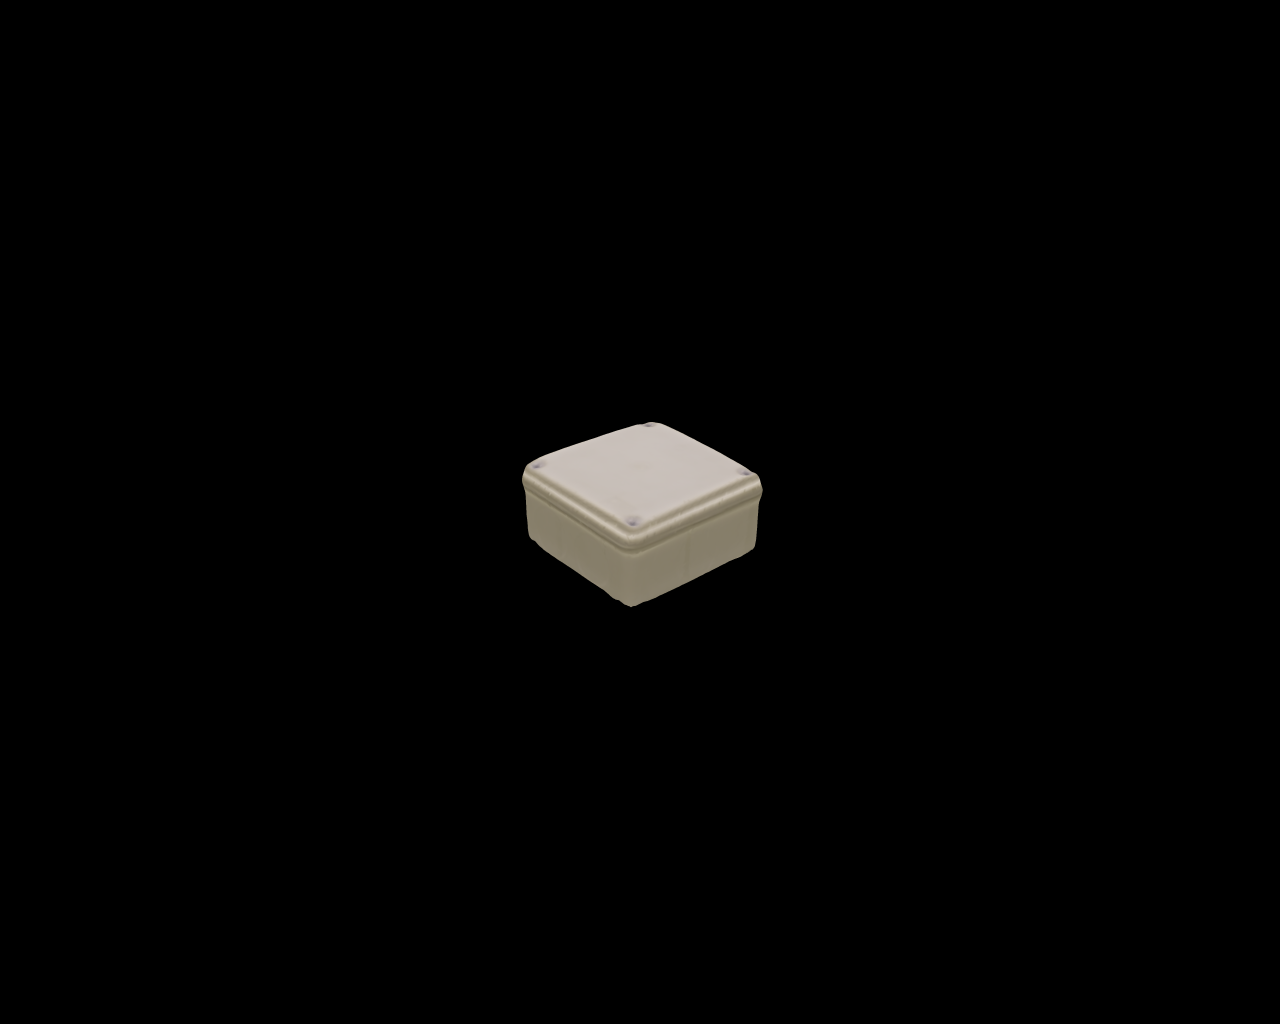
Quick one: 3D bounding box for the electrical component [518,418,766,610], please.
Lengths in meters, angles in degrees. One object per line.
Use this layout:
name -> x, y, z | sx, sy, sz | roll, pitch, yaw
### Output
electrical component -> 0.001, -0.003, 0.650 | 0.109, 0.056, 0.109 | -22, 37, -33
